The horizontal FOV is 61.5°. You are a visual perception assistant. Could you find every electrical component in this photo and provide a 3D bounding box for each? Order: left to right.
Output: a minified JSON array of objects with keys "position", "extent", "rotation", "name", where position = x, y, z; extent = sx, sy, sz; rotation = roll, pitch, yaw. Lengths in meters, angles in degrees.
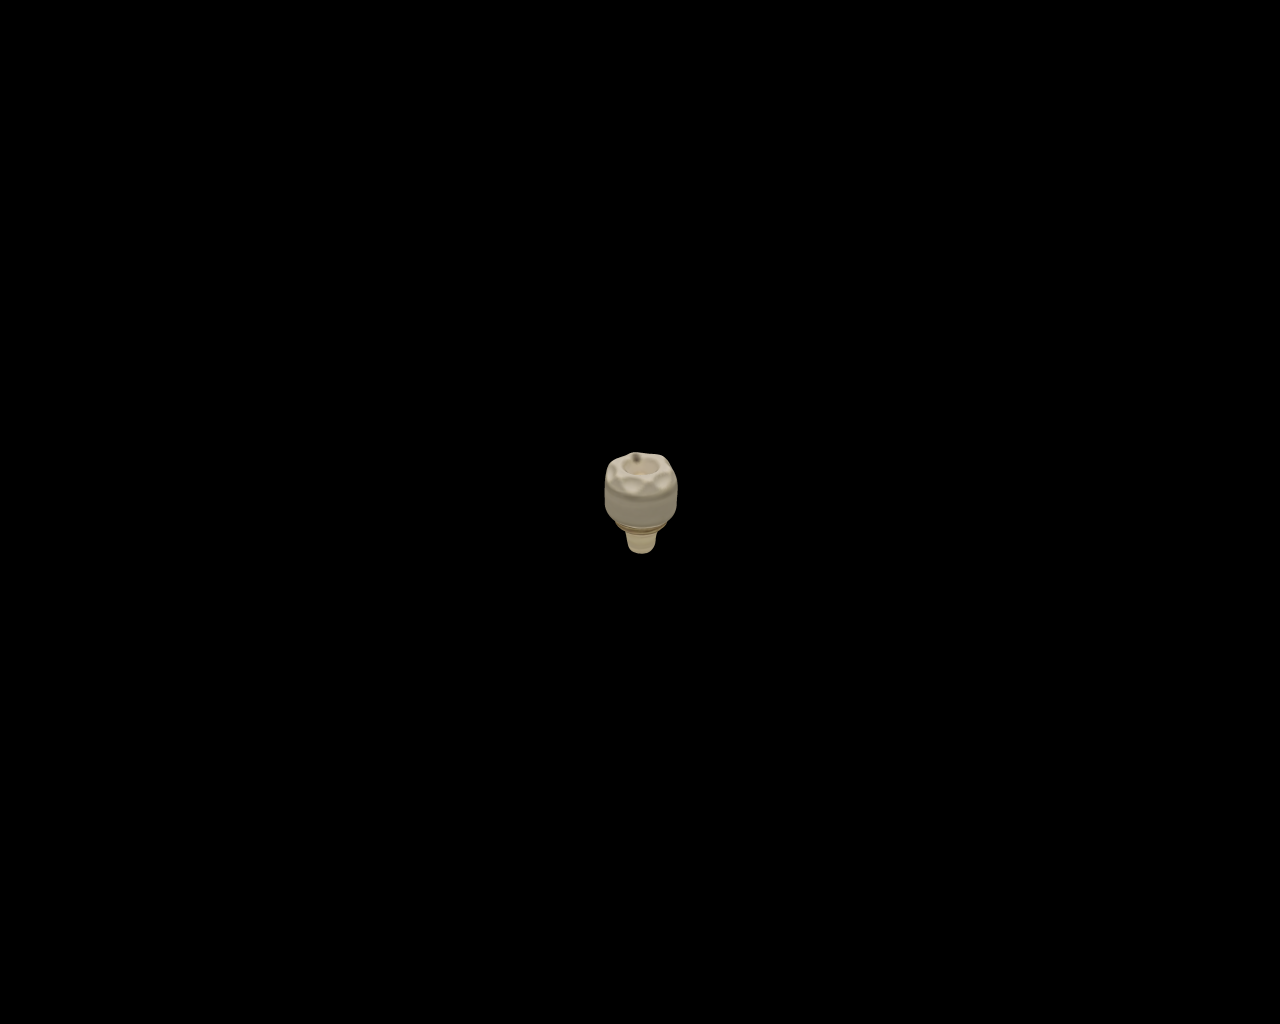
[{"position":[0.001,-0.003,0.650],"extent":[0.043,0.062,0.043],"rotation":[0,31,0],"name":"electrical component"}]
